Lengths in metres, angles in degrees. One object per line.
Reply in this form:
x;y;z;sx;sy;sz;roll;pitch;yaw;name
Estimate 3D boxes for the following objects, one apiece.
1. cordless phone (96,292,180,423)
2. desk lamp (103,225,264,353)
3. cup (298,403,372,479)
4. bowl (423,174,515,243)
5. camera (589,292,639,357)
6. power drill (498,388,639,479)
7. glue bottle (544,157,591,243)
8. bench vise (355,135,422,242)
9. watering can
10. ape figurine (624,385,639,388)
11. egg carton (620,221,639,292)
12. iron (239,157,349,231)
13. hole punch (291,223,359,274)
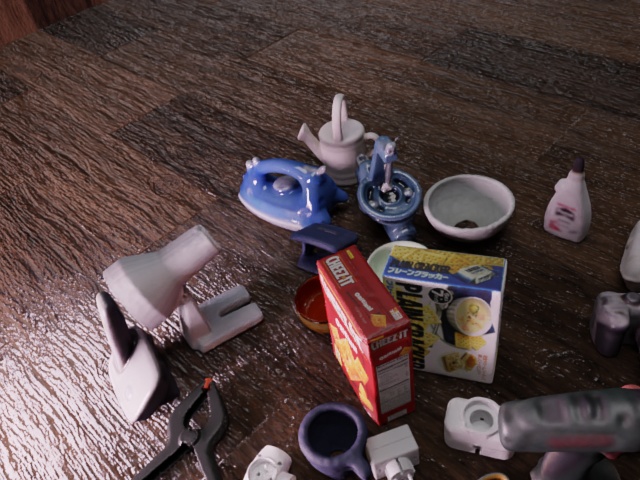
-0.299;0.177;0.885;0.094;0.185;0.147;-30;46;-20;cordless phone
-0.223;0.084;0.948;0.203;0.214;0.117;-28;45;-17;desk lamp
0.031;0.288;0.766;0.092;0.095;0.117;-33;47;-22;cup
0.281;-0.048;1.089;0.167;0.075;0.167;-6;43;6;bowl
0.482;0.139;0.828;0.143;0.101;0.137;0;44;12;camera
0.324;0.243;0.670;0.229;0.209;0.075;-2;43;10;power drill
0.444;-0.075;1.012;0.077;0.173;0.037;24;53;32;glue bottle
0.107;-0.116;1.091;0.122;0.220;0.206;-33;47;-22;bench vise
0.040;-0.220;1.234;0.173;0.194;0.100;-12;43;-2;watering can
0.407;0.227;0.757;0.076;0.092;0.078;16;49;27;ape figurine
0.565;0.028;0.954;0.107;0.069;0.150;16;49;26;egg carton
-0.078;-0.115;1.185;0.257;0.142;0.119;14;48;25;iron
0.010;0.004;1.077;0.108;0.091;0.101;16;49;26;hole punch
